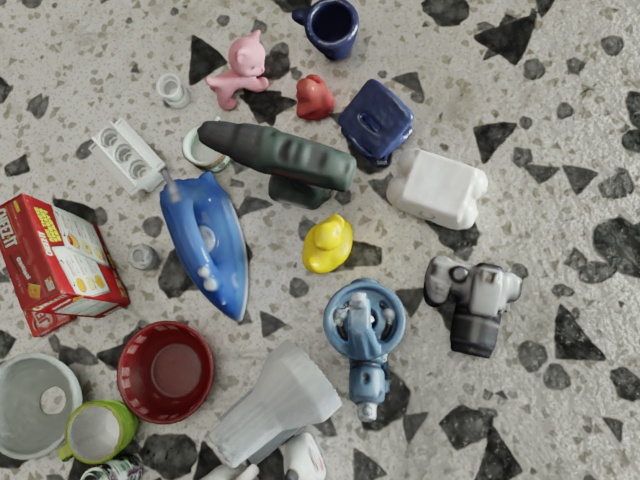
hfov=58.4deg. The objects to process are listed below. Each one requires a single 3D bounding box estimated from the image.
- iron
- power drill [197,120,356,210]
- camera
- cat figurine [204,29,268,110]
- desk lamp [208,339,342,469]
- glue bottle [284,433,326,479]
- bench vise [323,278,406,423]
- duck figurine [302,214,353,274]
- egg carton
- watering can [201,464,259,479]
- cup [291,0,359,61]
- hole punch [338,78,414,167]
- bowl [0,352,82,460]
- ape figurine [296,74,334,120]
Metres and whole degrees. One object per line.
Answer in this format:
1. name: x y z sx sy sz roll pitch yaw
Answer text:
1. iron: -0.188 0.008 0.917 0.118 0.141 0.258 -24 78 3
2. power drill: -0.055 -0.113 0.887 0.229 0.208 0.076 13 82 10
3. camera: 0.224 0.103 0.868 0.143 0.101 0.137 11 82 9
4. cat figurine: -0.140 -0.295 0.977 0.128 0.118 0.067 -32 77 1
5. desk lamp: -0.067 0.244 0.822 0.203 0.213 0.118 -42 77 -1
6. glue bottle: -0.028 0.327 0.823 0.037 0.173 0.078 -28 77 2
7. bench vise: 0.074 0.149 0.818 0.121 0.220 0.207 -20 78 4
8. duck figurine: 0.008 0.003 0.921 0.077 0.086 0.104 33 86 12
9. egg carton: 0.187 -0.082 0.922 0.150 0.069 0.107 20 83 10
10. watering can: -0.154 0.397 0.817 0.100 0.194 0.173 20 83 11
11. cup: 0.011 -0.353 0.979 0.117 0.095 0.092 18 83 10
12. hole punch: 0.092 -0.191 0.942 0.101 0.091 0.108 -44 78 -2
13. bowl: -0.457 0.268 0.939 0.167 0.075 0.167 -1 80 7
14. ape figurine: -0.016 -0.245 0.965 0.076 0.092 0.078 36 86 12
